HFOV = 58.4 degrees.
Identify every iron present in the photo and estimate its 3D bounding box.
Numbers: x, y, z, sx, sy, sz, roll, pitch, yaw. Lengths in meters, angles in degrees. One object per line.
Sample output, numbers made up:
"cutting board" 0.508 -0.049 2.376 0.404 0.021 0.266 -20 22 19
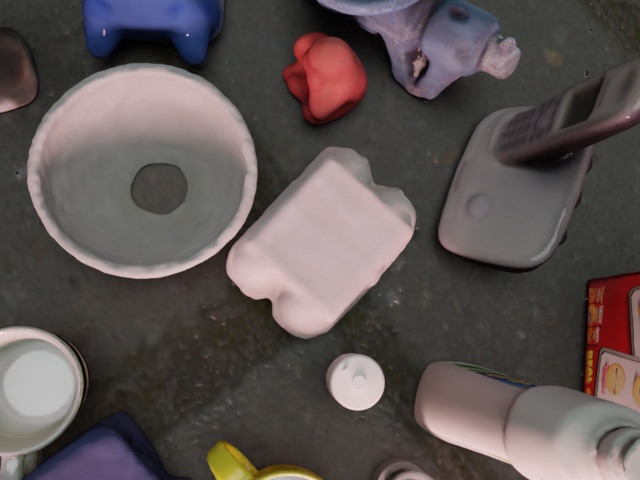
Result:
"iron" -0.137 -0.282 0.460 0.118 0.141 0.258 2 81 -6

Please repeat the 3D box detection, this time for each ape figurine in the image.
"ape figurine" 0.006 -0.141 0.480 0.076 0.092 0.078 11 80 -5

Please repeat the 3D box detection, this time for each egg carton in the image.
"egg carton" 0.004 0.002 0.469 0.107 0.069 0.150 41 79 1

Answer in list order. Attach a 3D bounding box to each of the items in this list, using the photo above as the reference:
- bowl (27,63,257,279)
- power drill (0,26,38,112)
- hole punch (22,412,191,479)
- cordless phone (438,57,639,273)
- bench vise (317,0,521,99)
"bowl" -0.133 -0.049 0.458 0.167 0.074 0.167 1 81 -7
"power drill" -0.279 -0.156 0.389 0.230 0.208 0.075 -20 84 -9
"hole punch" -0.160 0.191 0.408 0.109 0.091 0.101 -36 87 -11
"cordless phone" 0.171 -0.052 0.439 0.094 0.185 0.148 21 79 -3
"bench vise" 0.078 -0.218 0.436 0.207 0.219 0.121 21 79 -3
